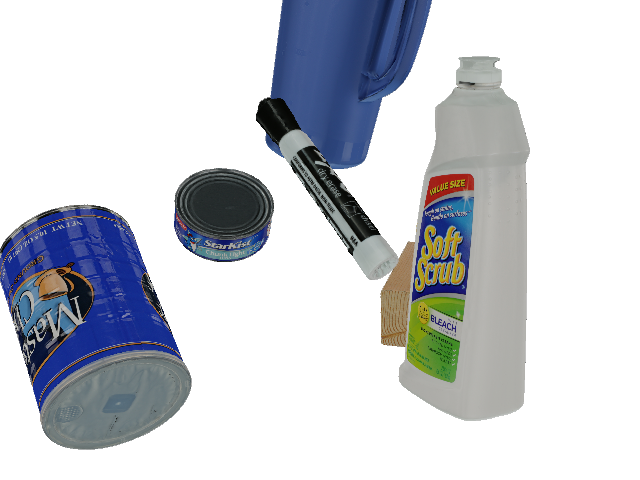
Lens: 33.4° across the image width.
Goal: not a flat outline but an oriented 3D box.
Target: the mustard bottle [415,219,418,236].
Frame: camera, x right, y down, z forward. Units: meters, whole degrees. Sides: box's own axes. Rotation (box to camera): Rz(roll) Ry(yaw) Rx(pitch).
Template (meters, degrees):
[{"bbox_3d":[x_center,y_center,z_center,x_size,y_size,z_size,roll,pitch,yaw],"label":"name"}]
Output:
[{"bbox_3d":[0.149,0.002,1.149,0.096,0.192,0.058,-5,20,-21],"label":"mustard bottle"}]

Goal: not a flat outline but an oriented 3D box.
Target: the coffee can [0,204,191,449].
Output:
[{"bbox_3d":[-0.161,0.060,0.751,0.102,0.140,0.103,-18,-36,-14],"label":"coffee can"}]

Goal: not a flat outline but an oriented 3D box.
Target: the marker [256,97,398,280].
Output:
[{"bbox_3d":[0.001,-0.030,0.560,0.020,0.121,0.020,-28,-26,-15],"label":"marker"}]

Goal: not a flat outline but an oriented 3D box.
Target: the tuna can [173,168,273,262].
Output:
[{"bbox_3d":[-0.085,-0.022,0.929,0.086,0.086,0.034,0,-43,-11],"label":"tuna can"}]

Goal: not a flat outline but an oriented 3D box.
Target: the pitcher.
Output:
[{"bbox_3d":[0.023,-0.197,1.070,0.145,0.243,0.149,11,19,-1],"label":"pitcher"}]

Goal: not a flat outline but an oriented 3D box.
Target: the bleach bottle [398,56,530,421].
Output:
[{"bbox_3d":[0.105,-0.005,0.764,0.068,0.251,0.103,-8,17,-27],"label":"bleach bottle"}]

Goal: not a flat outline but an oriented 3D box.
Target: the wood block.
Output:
[{"bbox_3d":[0.156,0.080,1.617,0.091,0.090,0.206,4,21,14],"label":"wood block"}]
